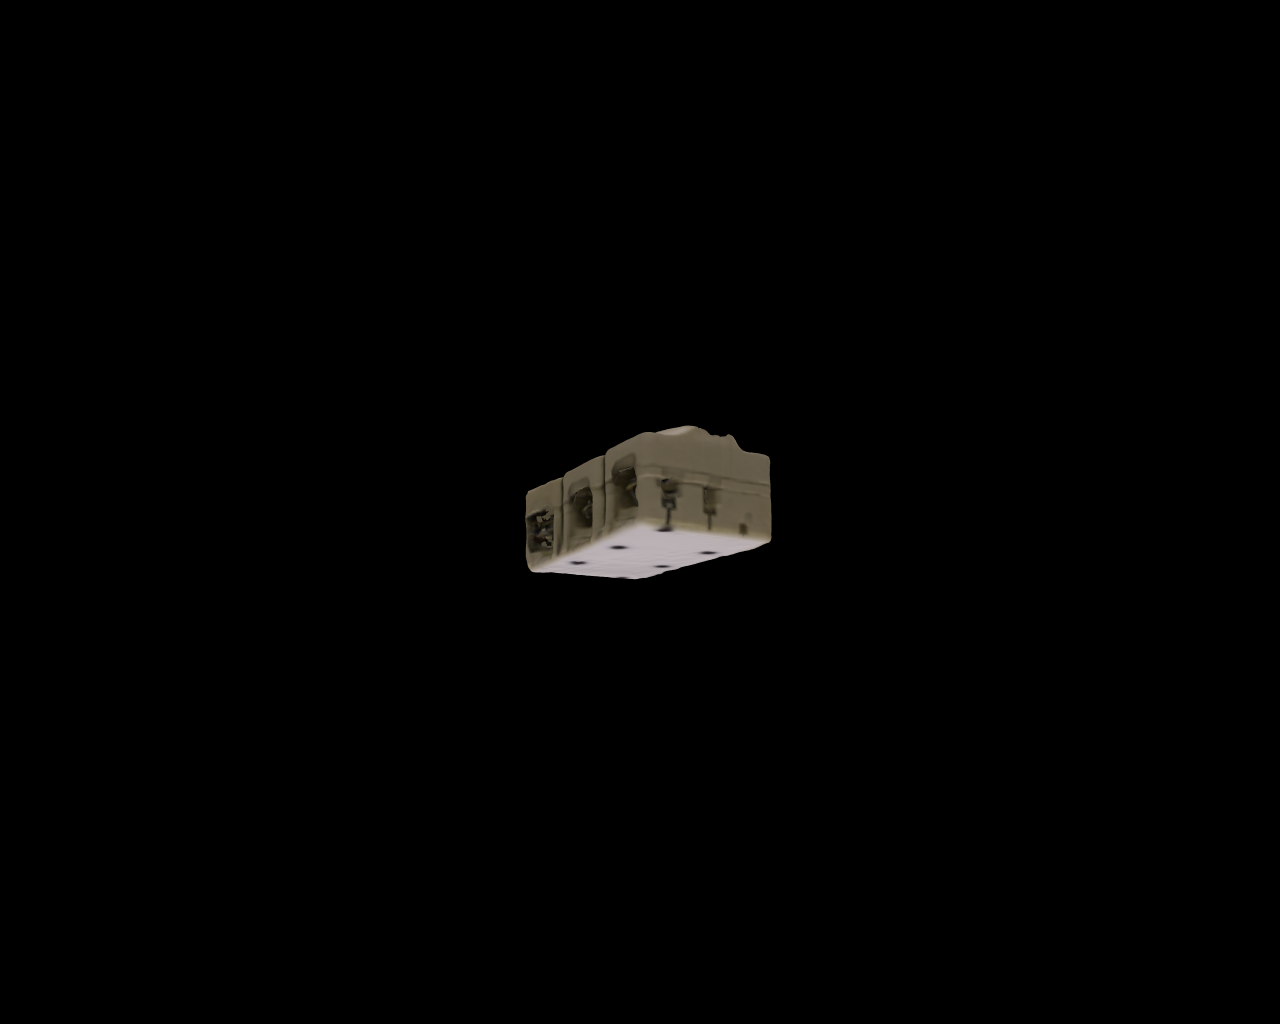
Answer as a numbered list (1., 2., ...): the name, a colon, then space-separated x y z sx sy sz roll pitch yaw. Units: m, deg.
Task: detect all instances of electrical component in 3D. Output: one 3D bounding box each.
1. electrical component: 0.001 -0.003 0.650 0.089 0.062 0.150 8 -16 -31
